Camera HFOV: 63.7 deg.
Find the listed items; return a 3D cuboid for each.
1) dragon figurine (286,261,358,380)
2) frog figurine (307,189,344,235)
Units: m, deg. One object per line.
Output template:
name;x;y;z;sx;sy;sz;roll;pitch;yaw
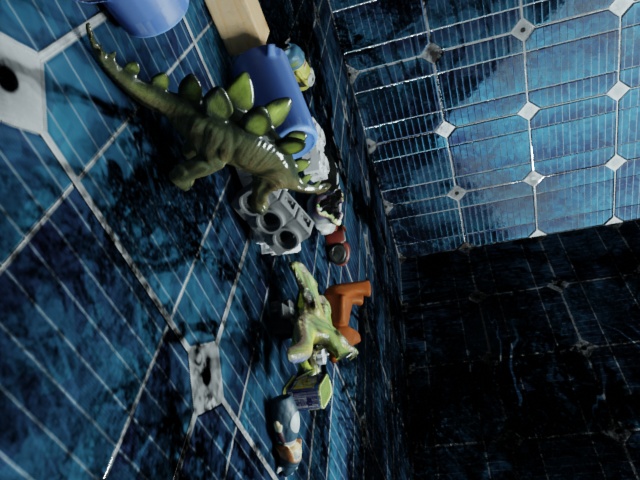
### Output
dragon figurine;-0.029;0.158;1.096;0.405;0.122;0.247;52;15;-67
frog figurine;0.005;-0.080;1.596;0.157;0.123;0.139;138;-62;-64
